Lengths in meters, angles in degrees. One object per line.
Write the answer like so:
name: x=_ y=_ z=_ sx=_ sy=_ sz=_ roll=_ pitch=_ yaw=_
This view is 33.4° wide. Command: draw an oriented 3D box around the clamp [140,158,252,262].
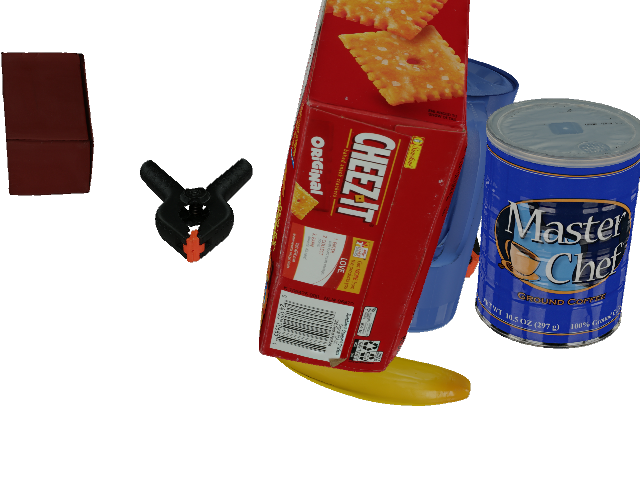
clamp: x=-0.120 y=-0.039 z=1.105 sx=0.120 sy=0.039 sz=0.171 roll=-11 pitch=38 yaw=-8

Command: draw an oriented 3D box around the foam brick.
foam brick: x=-0.173 y=-0.074 z=0.673 sx=0.051 sy=0.078 sz=0.053 roll=-3 pitch=-37 yaw=-17

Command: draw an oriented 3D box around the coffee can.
coffee can: x=0.160 y=-0.013 z=0.724 sx=0.103 sy=0.140 sz=0.103 roll=-1 pitch=28 yaw=0

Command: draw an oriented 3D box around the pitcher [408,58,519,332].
pitcher: x=0.092 y=-0.039 z=0.958 sx=0.145 sy=0.243 sz=0.149 roll=20 pitch=27 yaw=25

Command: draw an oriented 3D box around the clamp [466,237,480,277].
clamp: x=0.090 y=-0.038 z=1.157 sx=0.164 sy=0.210 sz=0.036 roll=-16 pitch=-37 yaw=-29

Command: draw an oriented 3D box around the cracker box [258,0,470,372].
cracker box: x=0.027 y=-0.067 z=0.527 sx=0.072 sy=0.213 sz=0.164 roll=11 pitch=-44 yaw=-1

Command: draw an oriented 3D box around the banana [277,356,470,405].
banana: x=0.018 y=0.087 z=0.815 sx=0.198 sy=0.037 sz=0.069 roll=22 pitch=39 yaw=40
